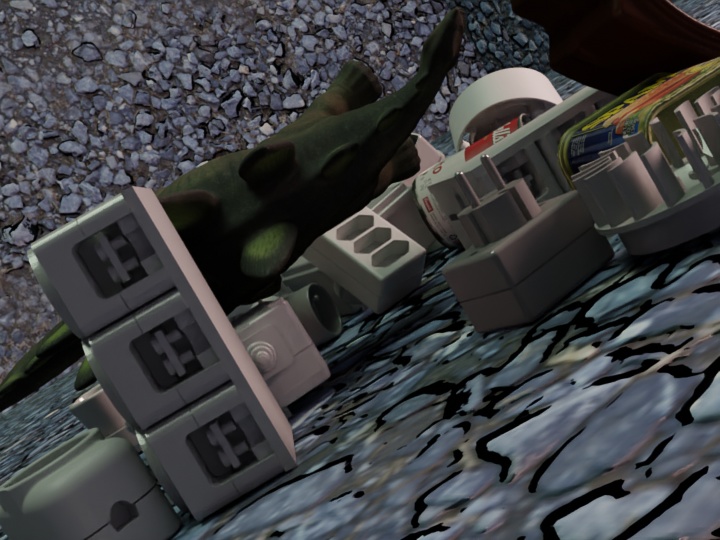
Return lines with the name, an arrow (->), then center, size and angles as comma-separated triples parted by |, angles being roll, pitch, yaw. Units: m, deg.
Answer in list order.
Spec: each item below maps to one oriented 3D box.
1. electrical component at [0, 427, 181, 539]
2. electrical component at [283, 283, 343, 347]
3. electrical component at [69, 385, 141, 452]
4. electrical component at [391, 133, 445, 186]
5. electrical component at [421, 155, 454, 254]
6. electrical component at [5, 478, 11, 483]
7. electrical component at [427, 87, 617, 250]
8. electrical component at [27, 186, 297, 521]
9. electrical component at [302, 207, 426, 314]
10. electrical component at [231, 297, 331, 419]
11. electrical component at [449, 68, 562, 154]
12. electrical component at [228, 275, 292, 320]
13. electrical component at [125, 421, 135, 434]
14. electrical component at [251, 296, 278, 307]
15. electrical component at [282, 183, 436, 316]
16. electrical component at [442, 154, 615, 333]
electrical component -> -0.139, 0.118, 0.533 | 0.054, 0.059, 0.095 | -35, 7, -37
electrical component -> -0.051, 0.041, 0.815 | 0.077, 0.043, 0.079 | -29, 5, 21
electrical component -> -0.188, 0.116, 0.819 | 0.045, 0.055, 0.045 | -31, 6, 4
electrical component -> 0.010, -0.079, 1.032 | 0.109, 0.056, 0.108 | 16, 79, 37
electrical component -> 0.083, -0.067, 0.953 | 0.108, 0.060, 0.108 | -31, 6, 4
electrical component -> -0.205, 0.146, 0.723 | 0.078, 0.040, 0.040 | -29, 6, 16
electrical component -> 0.135, -0.073, 0.740 | 0.150, 0.061, 0.089 | -33, 6, -14
electrical component -> -0.097, 0.039, 0.533 | 0.062, 0.150, 0.089 | -30, 6, -3
electrical component -> 0.000, 0.000, 0.800 | 0.047, 0.083, 0.075 | -35, -31, -32
electrical component -> -0.059, 0.057, 0.629 | 0.062, 0.061, 0.096 | -33, 6, -13
electrical component -> 0.123, -0.112, 0.872 | 0.099, 0.064, 0.099 | -11, -36, -8
electrical component -> -0.078, 0.030, 0.982 | 0.089, 0.055, 0.050 | -29, 7, 24
electrical component -> -0.106, 0.082, 0.721 | 0.100, 0.048, 0.100 | -35, 7, -28
electrical component -> -0.079, 0.053, 0.875 | 0.044, 0.044, 0.065 | -29, 11, 21
electrical component -> 0.000, -0.014, 0.901 | 0.109, 0.056, 0.109 | -42, 9, -19
electrical component -> 0.073, -0.020, 0.529 | 0.066, 0.076, 0.047 | -34, 7, -29
